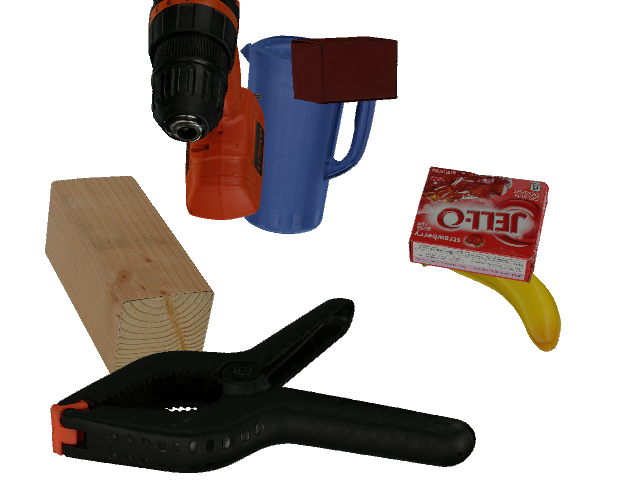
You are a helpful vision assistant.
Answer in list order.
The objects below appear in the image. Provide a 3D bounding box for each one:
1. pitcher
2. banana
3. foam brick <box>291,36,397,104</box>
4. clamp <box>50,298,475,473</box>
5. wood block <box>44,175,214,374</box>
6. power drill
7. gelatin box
[{"bbox_3d":[-0.028,-0.134,1.377,0.144,0.243,0.149,-3,25,-22],"label":"pitcher"},{"bbox_3d":[0.184,0.050,1.063,0.069,0.037,0.198,-33,37,-16],"label":"banana"},{"bbox_3d":[0.021,-0.146,0.913,0.078,0.051,0.053,-8,17,-28],"label":"foam brick"},{"bbox_3d":[-0.041,0.081,0.587,0.209,0.036,0.165,-4,23,-15],"label":"clamp"},{"bbox_3d":[-0.190,0.029,1.032,0.090,0.091,0.206,-6,36,-31],"label":"wood block"},{"bbox_3d":[-0.071,-0.096,0.685,0.057,0.184,0.188,0,-34,1],"label":"power drill"},{"bbox_3d":[0.114,-0.013,0.768,0.089,0.073,0.030,9,-37,14],"label":"gelatin box"}]
